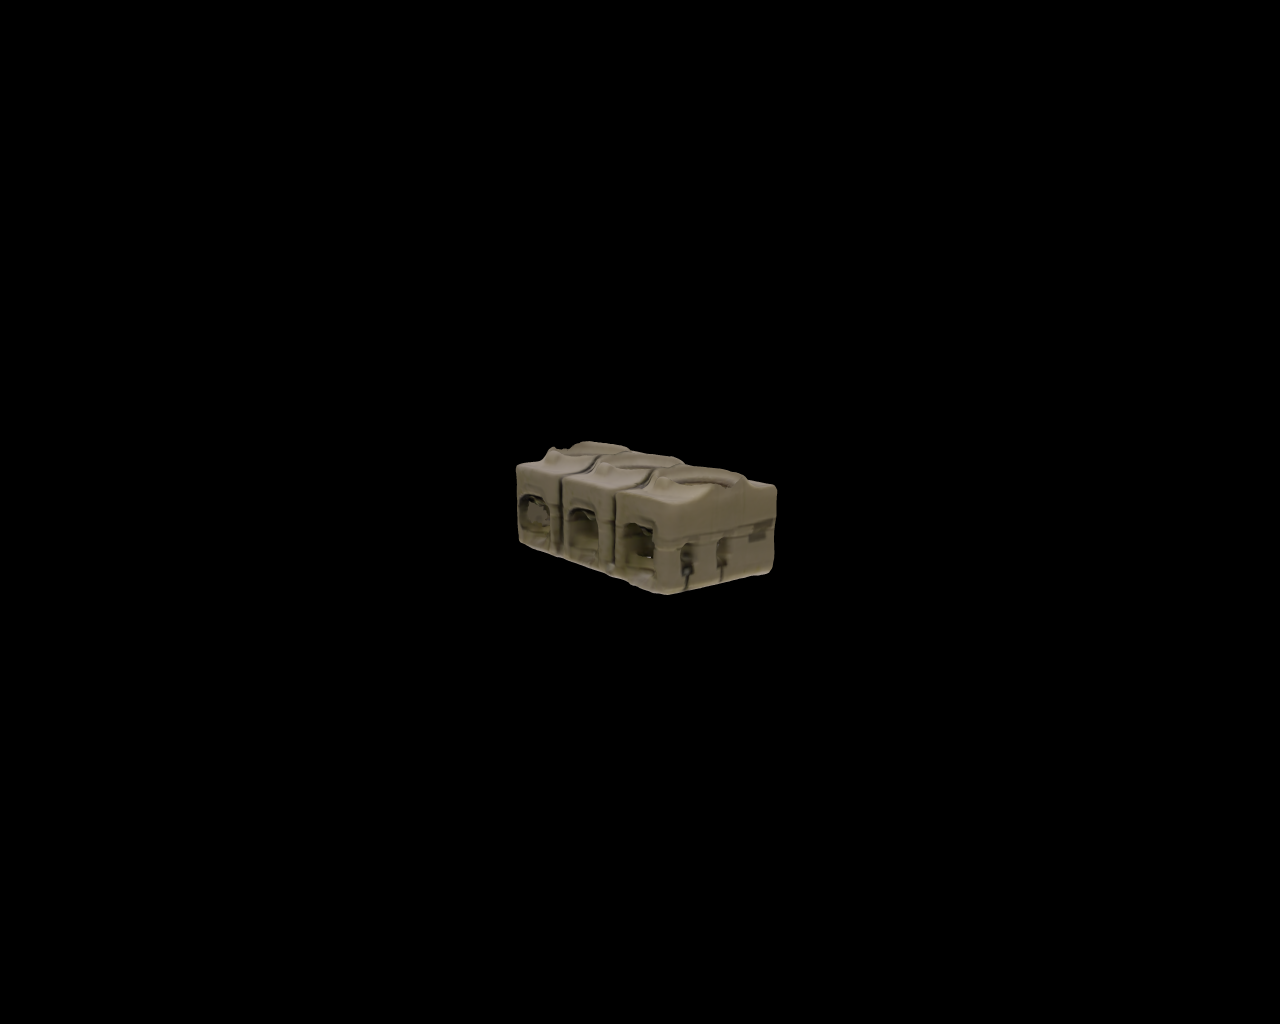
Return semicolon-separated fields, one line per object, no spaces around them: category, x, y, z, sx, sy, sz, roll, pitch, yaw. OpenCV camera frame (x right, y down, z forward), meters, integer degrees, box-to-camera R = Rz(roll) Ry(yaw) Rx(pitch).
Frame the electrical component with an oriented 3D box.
electrical component;0.001;-0.003;0.650;0.090;0.061;0.150;-11;17;-38
